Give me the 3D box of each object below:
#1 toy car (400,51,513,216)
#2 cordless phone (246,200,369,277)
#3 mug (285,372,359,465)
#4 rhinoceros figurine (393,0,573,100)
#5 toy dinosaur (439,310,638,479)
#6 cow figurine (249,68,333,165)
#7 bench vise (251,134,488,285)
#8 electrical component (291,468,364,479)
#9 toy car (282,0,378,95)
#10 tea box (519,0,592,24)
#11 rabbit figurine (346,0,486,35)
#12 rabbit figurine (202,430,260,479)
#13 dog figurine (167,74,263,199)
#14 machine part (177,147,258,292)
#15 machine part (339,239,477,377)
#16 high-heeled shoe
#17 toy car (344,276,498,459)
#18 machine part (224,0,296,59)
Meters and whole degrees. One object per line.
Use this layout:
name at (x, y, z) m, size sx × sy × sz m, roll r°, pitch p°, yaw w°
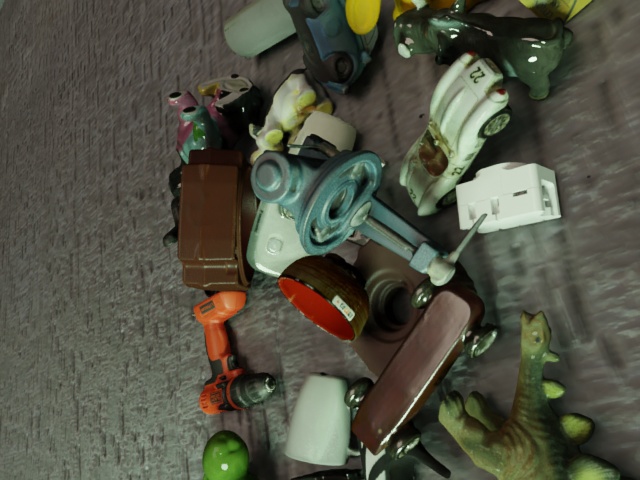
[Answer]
toy car at (0.138, -0.104, 0.572) m, size 0.201 × 0.056 × 0.073 m, roll 106°, pitch 144°, yaw -56°
cordless phone at (-0.002, -0.002, 0.746) m, size 0.184 × 0.088 × 0.146 m, roll 22°, pitch 100°, yaw 27°
mug at (0.013, 0.226, 0.688) m, size 0.110 × 0.080 × 0.107 m, roll 1°, pitch 77°, yaw 23°
rhinoceros figurine at (0.164, -0.206, 0.570) m, size 0.191 × 0.112 × 0.073 m, roll 27°, pitch 106°, yaw 37°
toy dinosaur at (0.188, 0.297, 0.473) m, size 0.199 × 0.105 × 0.471 m, roll 6°, pitch 93°, yaw 43°
cow figurine at (-0.059, -0.187, 0.832) m, size 0.167 × 0.068 × 0.098 m, roll -43°, pitch 49°, yaw 29°
bench vise at (0.046, -0.030, 0.572) m, size 0.241 × 0.223 × 0.129 m, roll 36°, pitch 98°, yaw 26°
electrical component at (0.015, 0.352, 0.677) m, size 0.134 × 0.058 × 0.115 m, roll -29°, pitch 62°, yaw 40°
toy car at (0.023, -0.289, 0.732) m, size 0.103 × 0.161 × 0.109 m, roll -30°, pitch 32°, yaw -10°
tea box at (0.208, -0.308, 0.549) m, size 0.068 × 0.098 × 0.170 m, roll -41°, pitch 55°, yaw 34°
rabbit figurine at (0.091, -0.320, 0.621) m, size 0.162 × 0.173 × 0.122 m, roll -18°, pitch 75°, yaw 39°
rabbit figurine at (-0.113, 0.354, 0.772) m, size 0.170 × 0.121 × 0.159 m, roll 67°, pitch 151°, yaw 11°
dog figurine at (-0.181, -0.158, 0.940) m, size 0.109 × 0.191 × 0.219 m, roll 42°, pitch 148°, yaw 38°
machine part at (-0.146, -0.025, 0.811) m, size 0.201 × 0.087 × 0.201 m, roll 86°, pitch -173°, yaw -81°
machine part at (0.095, 0.078, 0.637) m, size 0.179 × 0.056 × 0.179 m, roll -9°, pitch 78°, yaw 44°
high-heeled shoe at (0.070, 0.317, 0.611) m, size 0.145 × 0.086 × 0.248 m, roll 16°, pitch 91°, yaw 50°
toy car at (0.100, 0.133, 0.552) m, size 0.089 × 0.053 × 0.202 m, roll 39°, pitch 109°, yaw 33°
machine part at (-0.081, -0.362, 0.876) m, size 0.243 × 0.079 × 0.079 m, roll -7°, pitch 79°, yaw 46°
